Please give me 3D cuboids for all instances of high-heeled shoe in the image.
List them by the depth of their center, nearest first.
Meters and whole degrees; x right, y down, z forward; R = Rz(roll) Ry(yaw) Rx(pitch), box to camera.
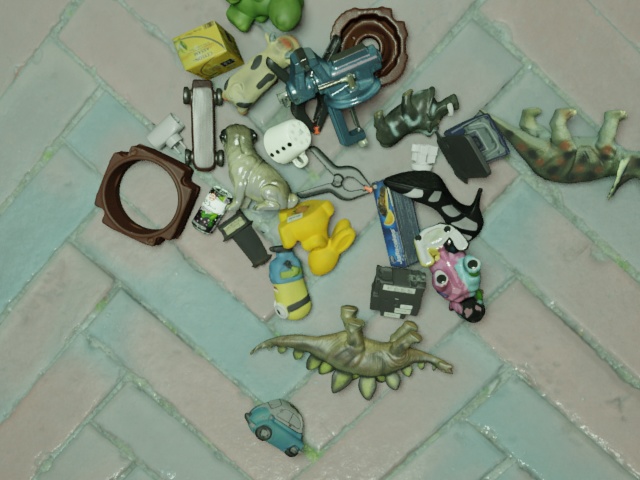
[{"bbox_3d":[0.247,-0.067,1.182,0.249,0.086,0.145,8,125,-6],"label":"high-heeled shoe"}]

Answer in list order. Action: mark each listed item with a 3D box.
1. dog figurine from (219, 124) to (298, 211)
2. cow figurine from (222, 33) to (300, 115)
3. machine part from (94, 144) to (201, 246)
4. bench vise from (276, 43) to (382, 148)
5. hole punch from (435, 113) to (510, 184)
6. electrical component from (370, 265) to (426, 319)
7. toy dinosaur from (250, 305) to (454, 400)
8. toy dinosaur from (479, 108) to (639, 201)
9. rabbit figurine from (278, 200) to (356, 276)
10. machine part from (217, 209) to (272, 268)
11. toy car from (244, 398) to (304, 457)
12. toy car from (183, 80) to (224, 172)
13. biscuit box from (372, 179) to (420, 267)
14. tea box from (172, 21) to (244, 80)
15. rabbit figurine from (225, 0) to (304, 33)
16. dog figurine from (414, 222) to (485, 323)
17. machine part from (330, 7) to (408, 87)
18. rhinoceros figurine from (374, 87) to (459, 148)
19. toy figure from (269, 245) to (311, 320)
[{"bbox_3d":[-0.133,-0.161,1.185,0.172,0.121,0.190,0,97,0],"label":"dog figurine"},{"bbox_3d":[-0.123,-0.361,1.140,0.195,0.127,0.085,-43,98,-4],"label":"cow figurine"},{"bbox_3d":[-0.395,-0.101,1.231,0.201,0.087,0.201,26,101,-2],"label":"machine part"},{"bbox_3d":[0.034,-0.280,1.094,0.224,0.129,0.240,-30,129,-5],"label":"bench vise"},{"bbox_3d":[0.327,-0.199,1.149,0.092,0.116,0.142,-45,111,-17],"label":"hole punch"},{"bbox_3d":[0.173,0.122,1.220,0.115,0.058,0.134,10,137,3],"label":"electrical component"},{"bbox_3d":[0.073,0.262,1.257,0.472,0.105,0.198,13,105,6],"label":"toy dinosaur"},{"bbox_3d":[0.536,-0.182,1.139,0.405,0.131,0.192,4,100,10],"label":"toy dinosaur"},{"bbox_3d":[-0.003,-0.004,1.222,0.162,0.122,0.173,-21,112,-2],"label":"rabbit figurine"},{"bbox_3d":[-0.173,0.002,1.259,0.084,0.039,0.139,-39,94,1],"label":"machine part"},{"bbox_3d":[-0.096,0.443,1.303,0.161,0.109,0.103,35,83,-11],"label":"toy car"},{"bbox_3d":[-0.263,-0.255,1.209,0.089,0.053,0.202,-3,100,-12],"label":"toy car"},{"bbox_3d":[0.176,-0.041,1.203,0.063,0.059,0.202,-19,100,-30],"label":"biscuit box"},{"bbox_3d":[-0.229,-0.391,1.123,0.098,0.169,0.068,-21,97,9],"label":"tea box"},{"bbox_3d":[-0.098,-0.488,1.116,0.170,0.121,0.159,38,64,21],"label":"rabbit figurine"},{"bbox_3d":[0.298,0.081,1.190,0.108,0.219,0.192,-29,54,6],"label":"dog figurine"},{"bbox_3d":[0.105,-0.409,1.154,0.179,0.056,0.179,1,102,4],"label":"machine part"},{"bbox_3d":[0.205,-0.269,1.163,0.190,0.073,0.112,-26,96,9],"label":"rhinoceros figurine"},{"bbox_3d":[-0.071,0.099,1.247,0.089,0.082,0.180,-5,97,6],"label":"toy figure"}]
